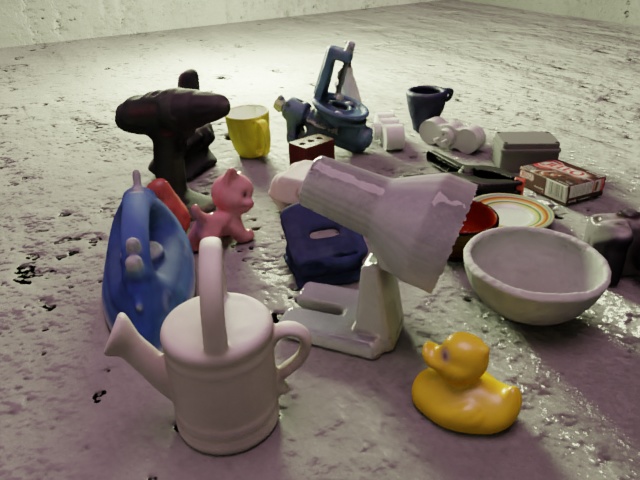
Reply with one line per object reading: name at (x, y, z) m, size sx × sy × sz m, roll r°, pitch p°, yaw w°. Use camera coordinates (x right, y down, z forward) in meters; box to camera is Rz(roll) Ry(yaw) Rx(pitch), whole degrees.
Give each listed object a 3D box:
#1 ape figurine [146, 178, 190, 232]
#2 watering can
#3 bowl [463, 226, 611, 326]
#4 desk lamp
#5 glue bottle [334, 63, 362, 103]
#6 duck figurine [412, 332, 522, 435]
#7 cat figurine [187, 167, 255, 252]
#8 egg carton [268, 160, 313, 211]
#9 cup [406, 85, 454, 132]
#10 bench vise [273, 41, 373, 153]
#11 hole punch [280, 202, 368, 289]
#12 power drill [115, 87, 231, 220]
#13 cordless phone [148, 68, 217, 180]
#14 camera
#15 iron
ape figurine at (-0.239, -0.051, 0.872) m, size 0.076 × 0.092 × 0.078 m, roll 3°, pitch 30°, yaw 7°
watering can at (-0.098, 0.091, 0.513) m, size 0.173 × 0.194 × 0.100 m, roll -16°, pitch 33°, yaw -24°
bowl at (0.254, 0.052, 0.691) m, size 0.167 × 0.075 × 0.167 m, roll -1°, pitch 30°, yaw 1°
desk lamp at (0.056, 0.018, 0.616) m, size 0.202 × 0.214 × 0.118 m, roll 9°, pitch 31°, yaw 18°
glue bottle at (0.059, -0.323, 1.259) m, size 0.077 × 0.173 × 0.037 m, roll 24°, pitch 38°, yaw 37°
duck figurine at (0.141, 0.129, 0.546) m, size 0.104 × 0.086 × 0.078 m, roll 13°, pitch 33°, yaw 24°
cat figurine at (-0.142, -0.050, 0.840) m, size 0.067 × 0.118 × 0.128 m, roll 18°, pitch 35°, yaw 30°
egg carton at (-0.005, -0.080, 0.938) m, size 0.150 × 0.069 × 0.107 m, roll 13°, pitch 33°, yaw 24°
cup at (0.246, -0.291, 1.277) m, size 0.118 × 0.095 × 0.091 m, roll -16°, pitch 33°, yaw -24°
bench vise at (0.004, -0.286, 1.149) m, size 0.207 × 0.220 × 0.121 m, roll 0°, pitch 30°, yaw 1°
hole punch at (0.007, 0.003, 0.770) m, size 0.109 × 0.091 × 0.101 m, roll -10°, pitch 31°, yaw -15°
power drill at (-0.226, -0.144, 0.917) m, size 0.228 × 0.208 × 0.076 m, roll 15°, pitch 34°, yaw 27°
cordless phone at (-0.263, -0.218, 1.073) m, size 0.094 × 0.185 × 0.148 m, roll 8°, pitch 31°, yaw 16°
camera at (0.426, 0.016, 0.723) m, size 0.143 × 0.101 × 0.137 m, roll 0°, pitch 30°, yaw 2°
iron at (-0.214, 0.022, 0.692) m, size 0.119 × 0.141 × 0.257 m, roll -8°, pitch 30°, yaw -12°
